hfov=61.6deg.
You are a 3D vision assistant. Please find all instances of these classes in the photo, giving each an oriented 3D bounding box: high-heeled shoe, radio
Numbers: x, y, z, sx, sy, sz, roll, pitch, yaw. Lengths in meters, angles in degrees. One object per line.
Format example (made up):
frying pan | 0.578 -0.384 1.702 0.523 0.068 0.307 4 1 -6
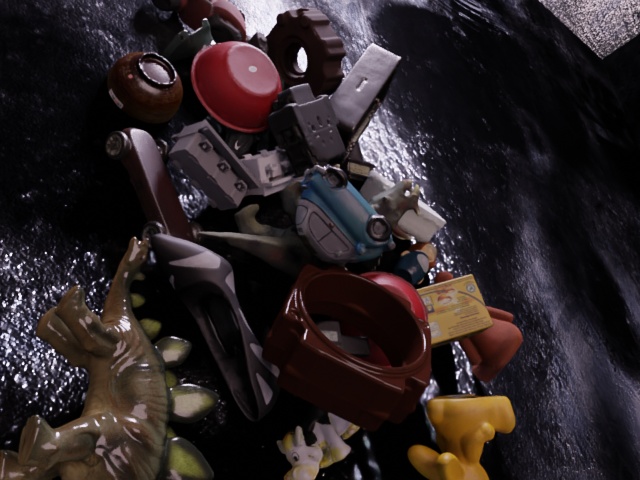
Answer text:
high-heeled shoe | -0.135 0.112 0.667 0.248 0.086 0.145 45 33 -28
radio | 0.065 -0.250 1.016 0.073 0.131 0.229 30 61 5

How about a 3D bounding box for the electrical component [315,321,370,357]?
electrical component | 0.009 0.157 0.788 0.119 0.047 0.075 5 60 -26

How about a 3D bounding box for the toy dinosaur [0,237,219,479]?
toy dinosaur | -0.205 0.211 0.540 0.198 0.105 0.471 23 55 -34

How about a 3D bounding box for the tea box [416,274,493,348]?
tea box | 0.192 0.130 0.914 0.170 0.068 0.098 -12 70 -11

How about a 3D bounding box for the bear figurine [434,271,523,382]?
bear figurine | 0.273 0.160 1.011 0.196 0.131 0.120 33 74 19

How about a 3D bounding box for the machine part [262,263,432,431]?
machine part | 0.041 0.127 0.700 0.201 0.087 0.201 27 30 -1

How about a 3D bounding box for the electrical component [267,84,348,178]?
electrical component | -0.021 -0.177 0.856 0.115 0.058 0.134 -39 108 -53

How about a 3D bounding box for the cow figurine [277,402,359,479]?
cow figurine | -0.003 0.251 0.718 0.098 0.068 0.167 53 38 8

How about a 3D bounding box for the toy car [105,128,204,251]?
toy car | -0.226 -0.062 0.733 0.089 0.053 0.202 -2 65 -65

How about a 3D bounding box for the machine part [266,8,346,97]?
machine part | -0.035 -0.334 0.999 0.056 0.179 0.179 -25 82 -44

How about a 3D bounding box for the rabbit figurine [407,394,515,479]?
rabbit figurine | 0.227 0.333 0.843 0.162 0.122 0.173 2 81 -38

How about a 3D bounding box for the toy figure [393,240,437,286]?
toy figure | 0.191 0.041 1.041 0.154 0.058 0.064 -38 129 -50

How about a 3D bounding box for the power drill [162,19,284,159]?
power drill | -0.161 -0.258 0.901 0.207 0.086 0.232 39 45 -9

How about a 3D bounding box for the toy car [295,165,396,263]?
toy car | 0.021 -0.022 0.748 0.103 0.109 0.161 -46 104 -11

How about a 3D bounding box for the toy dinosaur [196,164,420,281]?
toy dinosaur | -0.002 -0.002 0.855 0.405 0.131 0.192 -30 91 -40

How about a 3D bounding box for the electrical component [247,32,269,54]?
electrical component | -0.122 -0.357 1.010 0.021 0.063 0.094 5 60 -39

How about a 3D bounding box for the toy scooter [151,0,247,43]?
toy scooter | -0.206 -0.426 0.976 0.184 0.075 0.135 29 46 -18

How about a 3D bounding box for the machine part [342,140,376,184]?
machine part | 0.068 -0.175 1.083 0.084 0.039 0.139 1 65 -32
